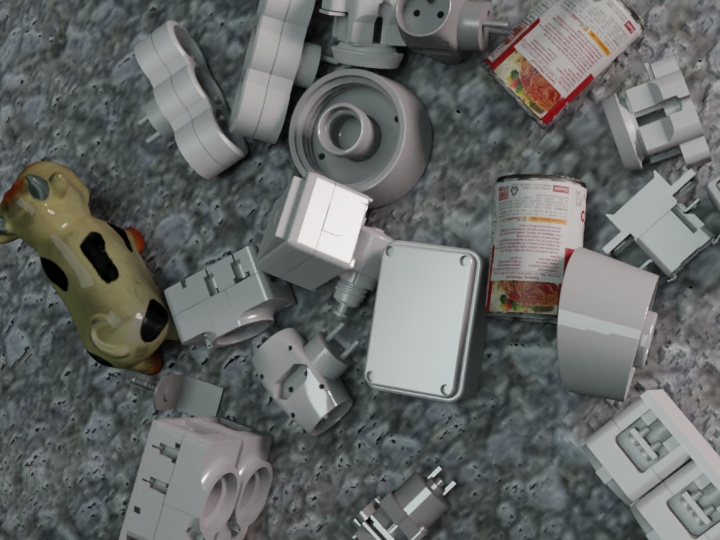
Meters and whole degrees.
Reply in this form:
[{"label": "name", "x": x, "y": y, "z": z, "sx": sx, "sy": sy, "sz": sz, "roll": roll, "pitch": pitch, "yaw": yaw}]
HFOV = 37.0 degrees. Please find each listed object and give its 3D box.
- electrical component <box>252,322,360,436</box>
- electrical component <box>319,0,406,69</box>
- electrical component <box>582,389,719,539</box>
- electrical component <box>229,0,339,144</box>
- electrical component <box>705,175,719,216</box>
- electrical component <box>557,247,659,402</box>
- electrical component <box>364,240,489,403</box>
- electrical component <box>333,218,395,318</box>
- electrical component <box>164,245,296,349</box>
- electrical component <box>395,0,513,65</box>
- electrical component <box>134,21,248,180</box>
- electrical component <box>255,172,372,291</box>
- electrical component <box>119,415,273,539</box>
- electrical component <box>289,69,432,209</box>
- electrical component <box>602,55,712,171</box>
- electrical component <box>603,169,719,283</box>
[{"label": "electrical component", "x": -0.033, "y": 0.075, "z": 0.845, "sx": 0.079, "sy": 0.043, "sz": 0.077, "roll": -46, "pitch": 71, "yaw": 12}, {"label": "electrical component", "x": 0.008, "y": -0.190, "z": 0.843, "sx": 0.058, "sy": 0.078, "sz": 0.057, "roll": -139, "pitch": 52, "yaw": -62}, {"label": "electrical component", "x": 0.220, "y": 0.157, "z": 0.709, "sx": 0.062, "sy": 0.089, "sz": 0.150, "roll": -42, "pitch": 71, "yaw": 13}, {"label": "electrical component", "x": -0.054, "y": -0.169, "z": 0.875, "sx": 0.074, "sy": 0.052, "sz": 0.138, "roll": 14, "pitch": 96, "yaw": -14}, {"label": "electrical component", "x": 0.289, "y": -0.054, "z": 0.719, "sx": 0.096, "sy": 0.061, "sz": 0.061, "roll": -33, "pitch": 74, "yaw": 16}, {"label": "electrical component", "x": 0.168, "y": 0.039, "z": 0.739, "sx": 0.064, "sy": 0.099, "sz": 0.099, "roll": 16, "pitch": 90, "yaw": 17}, {"label": "electrical component", "x": 0.052, "y": 0.038, "z": 0.807, "sx": 0.078, "sy": 0.057, "sz": 0.113, "roll": 8, "pitch": 88, "yaw": 23}, {"label": "electrical component", "x": 0.000, "y": 0.000, "z": 0.841, "sx": 0.040, "sy": 0.040, "sz": 0.078, "roll": 25, "pitch": 94, "yaw": 22}, {"label": "electrical component", "x": -0.104, "y": 0.026, "z": 0.875, "sx": 0.089, "sy": 0.050, "sz": 0.055, "roll": -27, "pitch": 75, "yaw": 18}, {"label": "electrical component", "x": 0.076, "y": -0.184, "z": 0.809, "sx": 0.079, "sy": 0.077, "sz": 0.043, "roll": 10, "pitch": 89, "yaw": 22}, {"label": "electrical component", "x": -0.157, "y": -0.135, "z": 0.912, "sx": 0.074, "sy": 0.052, "sz": 0.138, "roll": -32, "pitch": 74, "yaw": 16}, {"label": "electrical component", "x": -0.043, "y": -0.028, "z": 0.825, "sx": 0.061, "sy": 0.096, "sz": 0.061, "roll": 23, "pitch": 69, "yaw": -17}, {"label": "electrical component", "x": -0.133, "y": 0.213, "z": 0.837, "sx": 0.060, "sy": 0.105, "sz": 0.186, "roll": 16, "pitch": 91, "yaw": 23}, {"label": "electrical component", "x": -0.004, "y": -0.105, "z": 0.841, "sx": 0.108, "sy": 0.060, "sz": 0.108, "roll": -2, "pitch": 86, "yaw": 22}, {"label": "electrical component", "x": 0.207, "y": -0.104, "z": 0.760, "sx": 0.057, "sy": 0.058, "sz": 0.078, "roll": -20, "pitch": 78, "yaw": 16}, {"label": "electrical component", "x": 0.214, "y": -0.030, "z": 0.758, "sx": 0.081, "sy": 0.042, "sz": 0.063, "roll": -44, "pitch": 74, "yaw": 13}]
